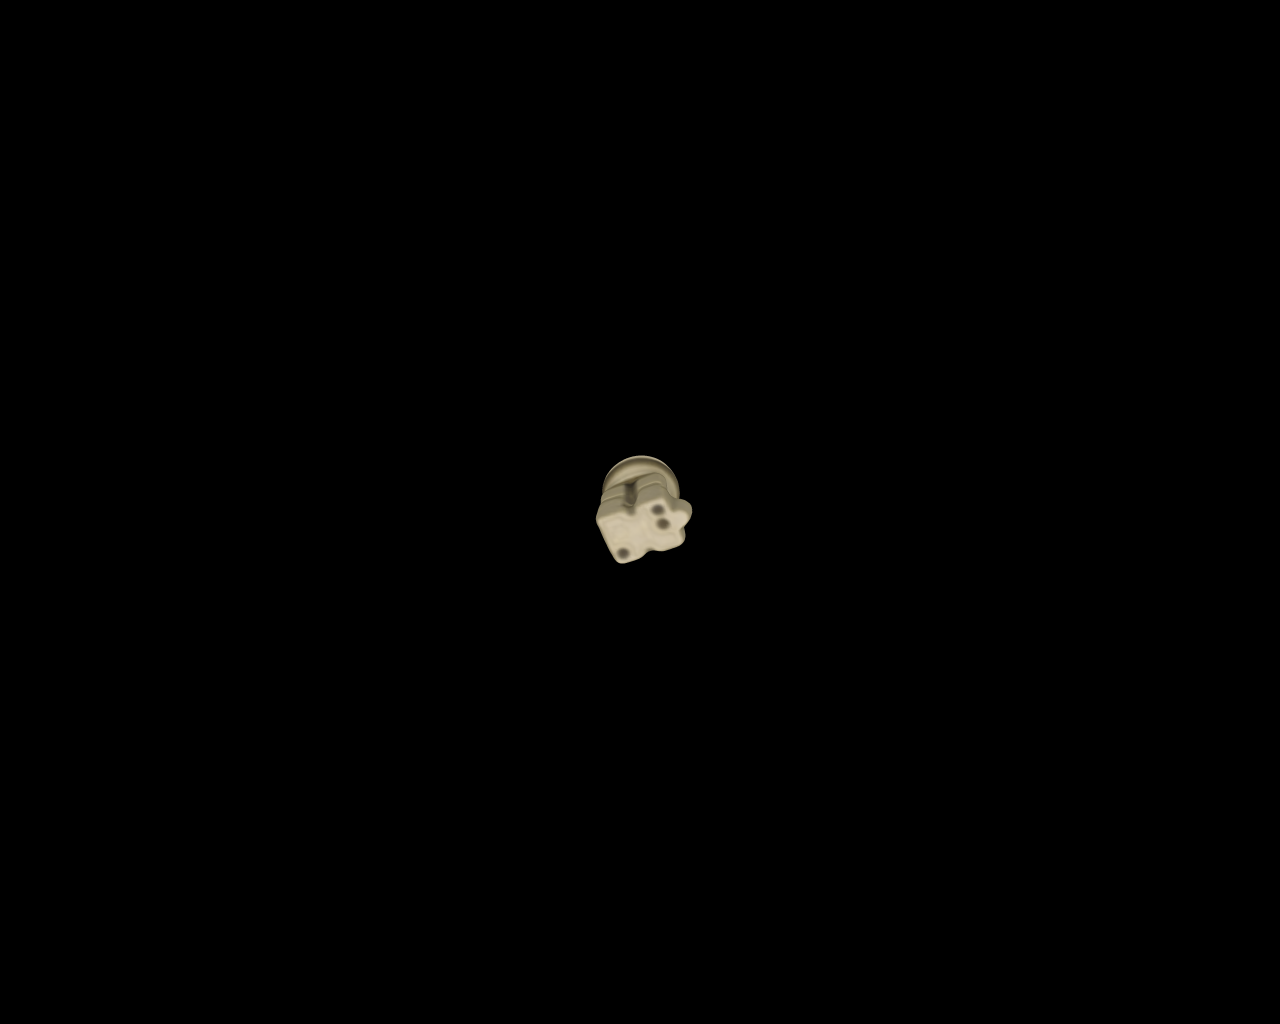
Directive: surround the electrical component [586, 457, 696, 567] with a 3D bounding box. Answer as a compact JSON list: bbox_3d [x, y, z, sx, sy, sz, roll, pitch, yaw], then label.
[{"bbox_3d":[0.001,-0.003,0.650,0.066,0.048,0.055,-18,29,10],"label":"electrical component"}]
